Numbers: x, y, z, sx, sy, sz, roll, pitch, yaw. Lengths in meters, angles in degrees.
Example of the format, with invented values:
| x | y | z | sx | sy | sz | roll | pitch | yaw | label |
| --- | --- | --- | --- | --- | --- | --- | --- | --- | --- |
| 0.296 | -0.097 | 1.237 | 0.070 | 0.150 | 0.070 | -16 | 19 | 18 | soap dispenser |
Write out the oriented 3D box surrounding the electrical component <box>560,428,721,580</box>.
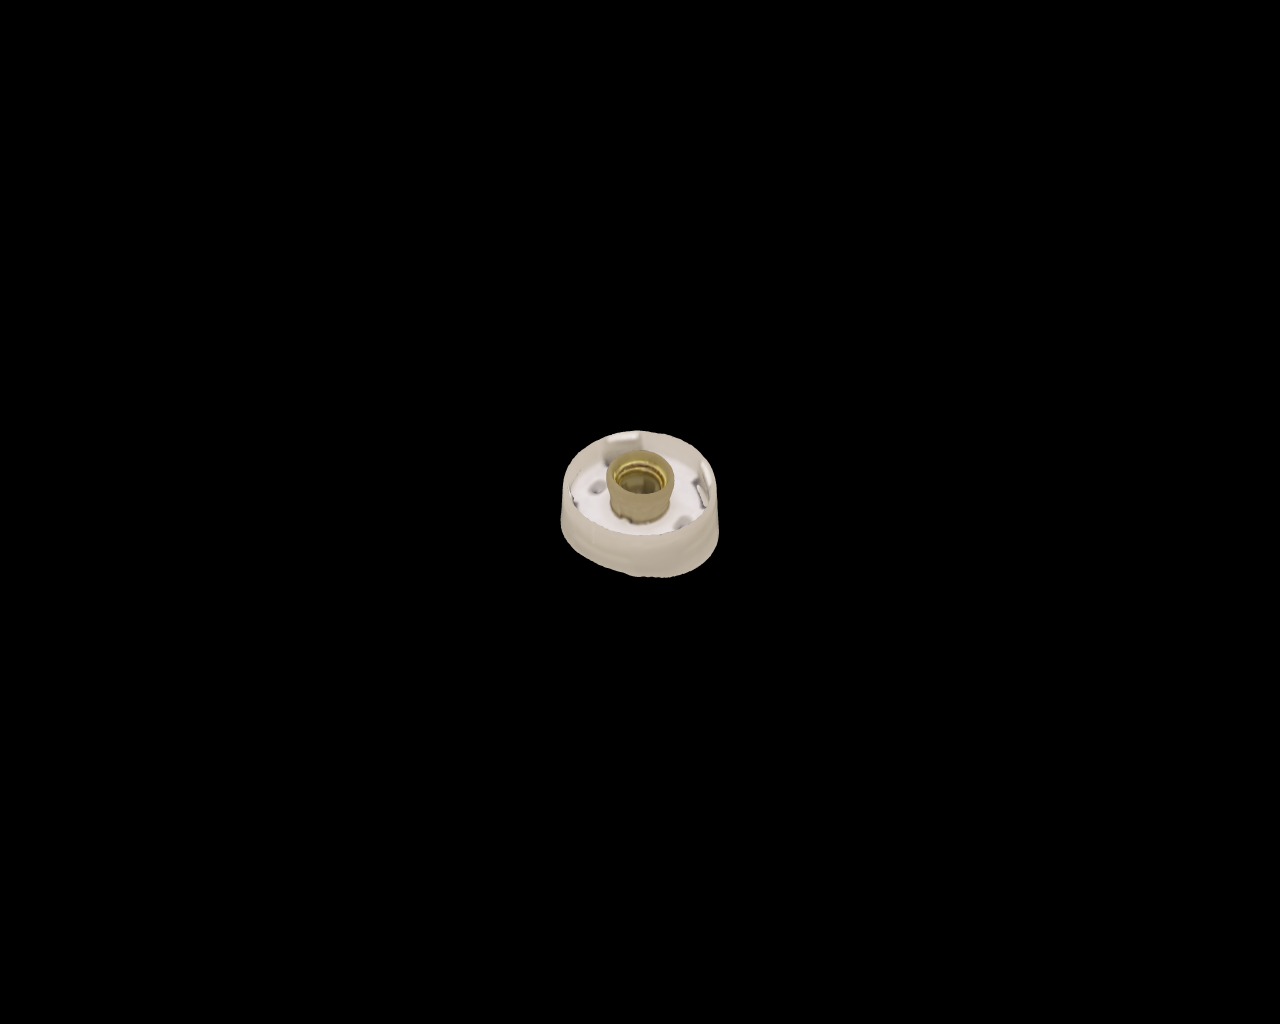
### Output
| x | y | z | sx | sy | sz | roll | pitch | yaw | label |
| --- | --- | --- | --- | --- | --- | --- | --- | --- | --- |
| 0.001 | -0.003 | 0.650 | 0.099 | 0.099 | 0.064 | 0 | -43 | 0 | electrical component |
